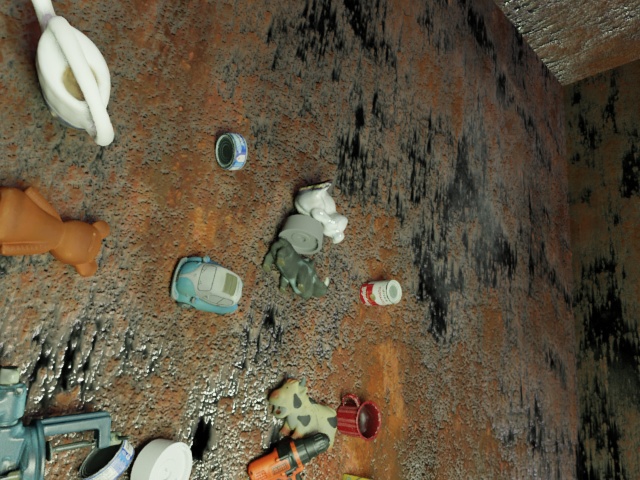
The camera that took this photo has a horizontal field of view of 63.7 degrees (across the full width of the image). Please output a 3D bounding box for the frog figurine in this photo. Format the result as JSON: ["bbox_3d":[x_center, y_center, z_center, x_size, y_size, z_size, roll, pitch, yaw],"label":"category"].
[{"bbox_3d":[0.004,-0.066,1.321,0.123,0.158,0.138,-13,8,-5],"label":"frog figurine"}]

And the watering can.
[{"bbox_3d":[-0.441,-0.320,0.883,0.105,0.346,0.223,-26,9,-26],"label":"watering can"}]
